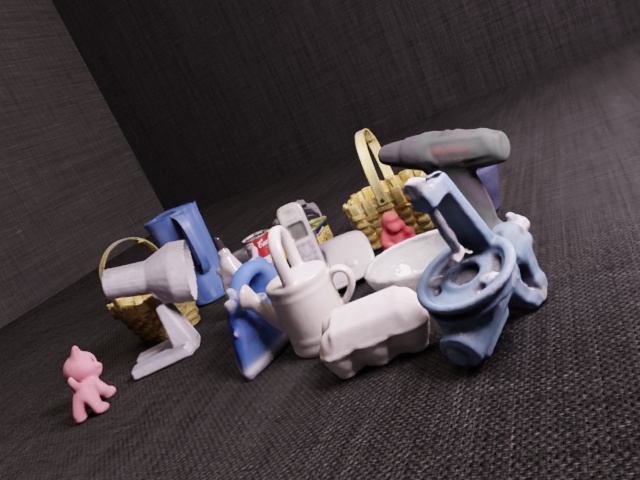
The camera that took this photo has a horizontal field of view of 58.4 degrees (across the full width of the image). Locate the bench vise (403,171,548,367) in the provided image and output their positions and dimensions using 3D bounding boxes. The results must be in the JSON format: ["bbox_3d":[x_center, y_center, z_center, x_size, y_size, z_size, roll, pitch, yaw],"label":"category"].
[{"bbox_3d":[0.170,0.007,0.670,0.121,0.220,0.208,-17,16,32],"label":"bench vise"}]

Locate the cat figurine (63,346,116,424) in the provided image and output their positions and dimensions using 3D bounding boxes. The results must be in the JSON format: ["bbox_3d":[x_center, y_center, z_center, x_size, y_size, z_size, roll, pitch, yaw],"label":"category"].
[{"bbox_3d":[-0.435,0.254,1.049,0.067,0.118,0.127,-27,13,-6],"label":"cat figurine"}]

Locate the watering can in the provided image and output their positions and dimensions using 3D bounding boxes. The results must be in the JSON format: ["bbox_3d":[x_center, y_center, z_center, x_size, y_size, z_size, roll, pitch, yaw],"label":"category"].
[{"bbox_3d":[-0.038,0.073,0.856,0.173,0.194,0.100,-27,13,-7],"label":"watering can"}]

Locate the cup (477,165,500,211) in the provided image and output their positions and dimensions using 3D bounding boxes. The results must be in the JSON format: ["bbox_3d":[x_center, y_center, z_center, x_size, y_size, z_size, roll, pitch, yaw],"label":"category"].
[{"bbox_3d":[0.296,-0.089,1.094,0.118,0.095,0.091,-30,14,-19],"label":"cup"}]

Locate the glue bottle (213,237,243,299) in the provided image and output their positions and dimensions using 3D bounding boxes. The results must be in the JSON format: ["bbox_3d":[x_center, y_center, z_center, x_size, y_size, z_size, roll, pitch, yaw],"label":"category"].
[{"bbox_3d":[-0.173,0.072,1.157,0.078,0.173,0.037,-20,15,23],"label":"glue bottle"}]

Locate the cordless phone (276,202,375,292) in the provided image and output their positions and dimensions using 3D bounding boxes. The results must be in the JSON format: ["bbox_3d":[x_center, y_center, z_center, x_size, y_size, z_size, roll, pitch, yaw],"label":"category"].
[{"bbox_3d":[0.010,0.004,1.058,0.147,0.185,0.094,-25,13,0],"label":"cordless phone"}]

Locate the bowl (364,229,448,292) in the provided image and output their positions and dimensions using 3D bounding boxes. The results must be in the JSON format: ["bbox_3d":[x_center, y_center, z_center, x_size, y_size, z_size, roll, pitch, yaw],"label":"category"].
[{"bbox_3d":[0.154,0.050,0.856,0.167,0.075,0.167,-24,13,6],"label":"bowl"}]

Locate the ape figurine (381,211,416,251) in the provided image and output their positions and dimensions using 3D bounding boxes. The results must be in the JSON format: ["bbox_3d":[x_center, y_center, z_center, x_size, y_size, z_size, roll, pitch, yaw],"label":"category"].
[{"bbox_3d":[0.142,-0.010,1.075,0.078,0.092,0.076,-29,14,-14],"label":"ape figurine"}]

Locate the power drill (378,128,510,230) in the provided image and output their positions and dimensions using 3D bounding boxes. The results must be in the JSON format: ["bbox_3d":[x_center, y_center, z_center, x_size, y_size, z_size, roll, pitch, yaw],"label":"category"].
[{"bbox_3d":[0.227,-0.094,0.989,0.228,0.208,0.076,-14,17,39],"label":"power drill"}]

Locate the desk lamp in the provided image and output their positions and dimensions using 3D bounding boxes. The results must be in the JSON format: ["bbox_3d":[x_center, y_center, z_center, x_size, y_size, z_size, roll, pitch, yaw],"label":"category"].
[{"bbox_3d":[-0.309,0.126,1.105,0.203,0.214,0.118,-26,13,-3],"label":"desk lamp"}]

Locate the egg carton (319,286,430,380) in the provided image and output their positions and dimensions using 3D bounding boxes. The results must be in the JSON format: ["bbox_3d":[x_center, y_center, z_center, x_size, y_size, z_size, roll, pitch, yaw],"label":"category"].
[{"bbox_3d":[0.071,0.119,0.753,0.150,0.069,0.107,-23,13,8],"label":"egg carton"}]

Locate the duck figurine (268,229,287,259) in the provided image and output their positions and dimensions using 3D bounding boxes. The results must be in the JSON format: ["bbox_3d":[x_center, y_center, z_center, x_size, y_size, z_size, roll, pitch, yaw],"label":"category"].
[{"bbox_3d":[-0.124,0.013,1.490,0.077,0.086,0.104,-28,13,-13],"label":"duck figurine"}]

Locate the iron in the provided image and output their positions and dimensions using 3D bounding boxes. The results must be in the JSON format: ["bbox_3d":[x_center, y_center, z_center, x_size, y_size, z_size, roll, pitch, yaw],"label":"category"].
[{"bbox_3d":[-0.111,0.110,0.965,0.118,0.141,0.258,-22,14,16],"label":"iron"}]

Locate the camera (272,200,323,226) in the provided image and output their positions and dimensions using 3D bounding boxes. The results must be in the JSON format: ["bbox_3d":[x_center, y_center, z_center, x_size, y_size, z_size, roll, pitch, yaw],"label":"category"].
[{"bbox_3d":[-0.055,-0.051,1.580,0.143,0.101,0.136,-27,13,-9],"label":"camera"}]
